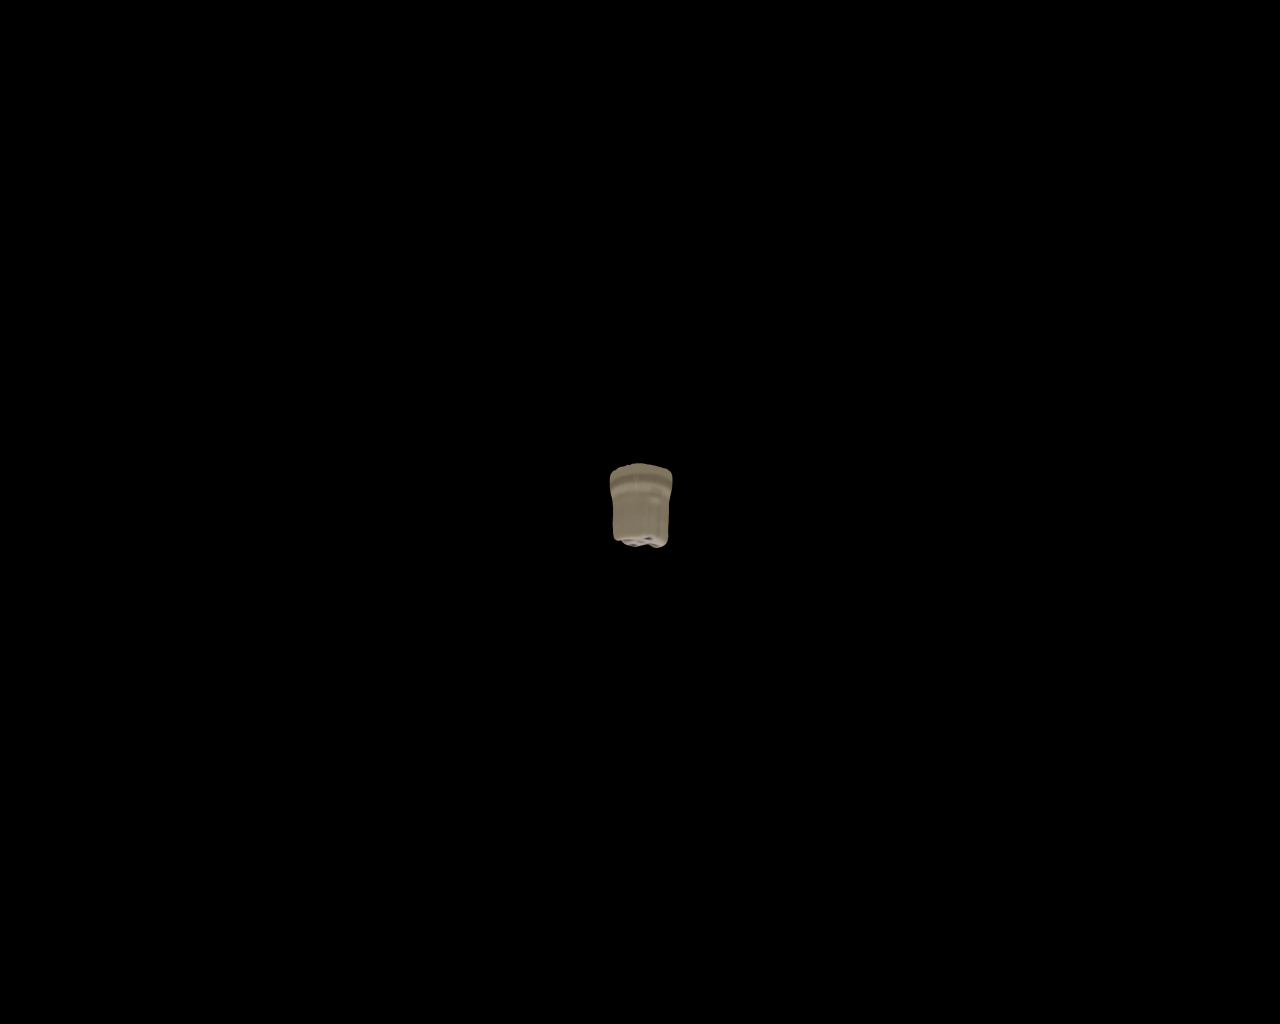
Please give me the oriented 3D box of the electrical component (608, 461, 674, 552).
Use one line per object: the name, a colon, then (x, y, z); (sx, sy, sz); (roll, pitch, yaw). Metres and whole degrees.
electrical component: (0.001, -0.003, 0.650); (0.040, 0.046, 0.040); (0, -19, 0)
